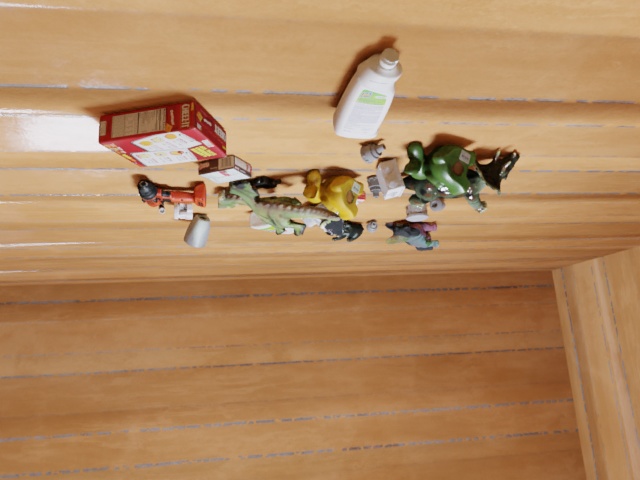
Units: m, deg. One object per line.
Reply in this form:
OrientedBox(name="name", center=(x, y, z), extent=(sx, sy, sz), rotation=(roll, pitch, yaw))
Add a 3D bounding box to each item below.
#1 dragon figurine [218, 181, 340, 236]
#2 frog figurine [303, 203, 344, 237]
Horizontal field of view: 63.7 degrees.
OrientedBox(name="dragon figurine", center=(-0.154, -0.106, 1.471), extent=(0.240, 0.123, 0.409), rotation=(24, -16, -40))
OrientedBox(name="frog figurine", center=(0.005, -0.090, 1.780), extent=(0.137, 0.121, 0.161), rotation=(-1, 25, -42))
